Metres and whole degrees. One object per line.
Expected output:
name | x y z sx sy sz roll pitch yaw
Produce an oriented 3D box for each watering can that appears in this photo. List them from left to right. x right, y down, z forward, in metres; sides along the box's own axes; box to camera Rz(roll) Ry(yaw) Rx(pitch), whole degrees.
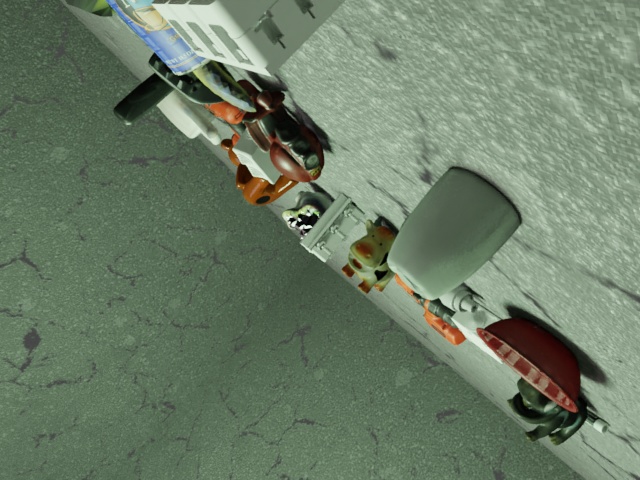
watering can | -0.337 -0.333 1.325 0.222 0.104 0.350 45 177 -16

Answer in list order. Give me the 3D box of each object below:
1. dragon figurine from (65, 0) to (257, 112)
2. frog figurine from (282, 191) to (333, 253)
dragon figurine | -0.232 -0.331 0.649 0.405 0.121 0.247 47 -169 -25
frog figurine | 0.004 -0.059 1.173 0.138 0.120 0.162 33 -150 10
